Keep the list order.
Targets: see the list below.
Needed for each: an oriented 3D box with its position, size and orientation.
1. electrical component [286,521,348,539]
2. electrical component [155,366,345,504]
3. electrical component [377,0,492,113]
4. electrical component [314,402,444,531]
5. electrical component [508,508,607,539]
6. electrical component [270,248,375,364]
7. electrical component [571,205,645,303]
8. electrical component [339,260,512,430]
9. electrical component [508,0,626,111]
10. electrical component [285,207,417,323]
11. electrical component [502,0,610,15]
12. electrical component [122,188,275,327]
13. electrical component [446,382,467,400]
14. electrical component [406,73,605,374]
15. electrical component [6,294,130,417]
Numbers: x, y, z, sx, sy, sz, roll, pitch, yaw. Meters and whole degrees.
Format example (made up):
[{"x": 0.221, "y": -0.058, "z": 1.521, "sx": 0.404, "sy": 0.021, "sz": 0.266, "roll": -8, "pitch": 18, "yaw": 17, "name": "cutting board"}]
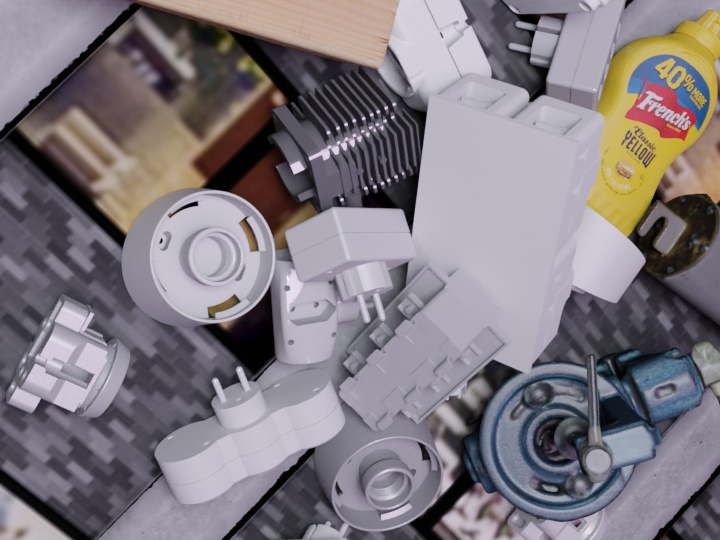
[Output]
[{"x": -0.032, "y": 0.222, "z": 0.827, "sx": 0.047, "sy": 0.083, "sz": 0.075, "roll": 59, "pitch": 40, "yaw": -24, "name": "electrical component"}, {"x": -0.084, "y": 0.105, "z": 0.780, "sx": 0.138, "sy": 0.052, "sz": 0.073, "roll": -25, "pitch": 111, "yaw": -14, "name": "electrical component"}, {"x": 0.043, "y": -0.161, "z": 0.763, "sx": 0.059, "sy": 0.054, "sz": 0.095, "roll": -35, "pitch": 114, "yaw": -11, "name": "electrical component"}, {"x": 0.015, "y": 0.151, "z": 0.842, "sx": 0.099, "sy": 0.064, "sz": 0.099, "roll": -7, "pitch": 118, "yaw": -14, "name": "electrical component"}, {"x": 0.172, "y": 0.204, "z": 0.912, "sx": 0.057, "sy": 0.058, "sz": 0.078, "roll": 43, "pitch": 85, "yaw": -23, "name": "electrical component"}, {"x": -0.026, "y": 0.023, "z": 0.788, "sx": 0.079, "sy": 0.043, "sz": 0.077, "roll": -9, "pitch": 107, "yaw": -21, "name": "electrical component"}, {"x": 0.170, "y": -0.019, "z": 0.831, "sx": 0.099, "sy": 0.099, "sz": 0.064, "roll": 22, "pitch": 100, "yaw": -26, "name": "electrical component"}, {"x": 0.040, "y": 0.061, "z": 0.773, "sx": 0.078, "sy": 0.121, "sz": 0.063, "roll": 45, "pitch": 43, "yaw": 4, "name": "electrical component"}, {"x": 0.150, "y": -0.168, "z": 0.806, "sx": 0.076, "sy": 0.047, "sz": 0.083, "roll": 16, "pitch": 78, "yaw": 13, "name": "electrical component"}, {"x": 0.000, "y": 0.000, "z": 0.744, "sx": 0.083, "sy": 0.047, "sz": 0.075, "roll": -3, "pitch": 73, "yaw": -54, "name": "electrical component"}, {"x": 0.119, "y": -0.233, "z": 0.746, "sx": 0.109, "sy": 0.109, "sz": 0.056, "roll": 38, "pitch": 84, "yaw": -26, "name": "electrical component"}, {"x": -0.110, "y": -0.008, "z": 0.747, "sx": 0.099, "sy": 0.064, "sz": 0.099, "roll": -1, "pitch": 91, "yaw": -28, "name": "electrical component"}, {"x": 0.068, "y": 0.074, "z": 0.844, "sx": 0.040, "sy": 0.040, "sz": 0.046, "roll": -5, "pitch": 112, "yaw": -22, "name": "electrical component"}, {"x": 0.099, "y": -0.034, "z": 0.760, "sx": 0.060, "sy": 0.105, "sz": 0.186, "roll": -40, "pitch": 145, "yaw": -46, "name": "electrical component"}, {"x": -0.192, "y": 0.064, "z": 0.722, "sx": 0.057, "sy": 0.058, "sz": 0.078, "roll": 29, "pitch": 91, "yaw": -24, "name": "electrical component"}]
